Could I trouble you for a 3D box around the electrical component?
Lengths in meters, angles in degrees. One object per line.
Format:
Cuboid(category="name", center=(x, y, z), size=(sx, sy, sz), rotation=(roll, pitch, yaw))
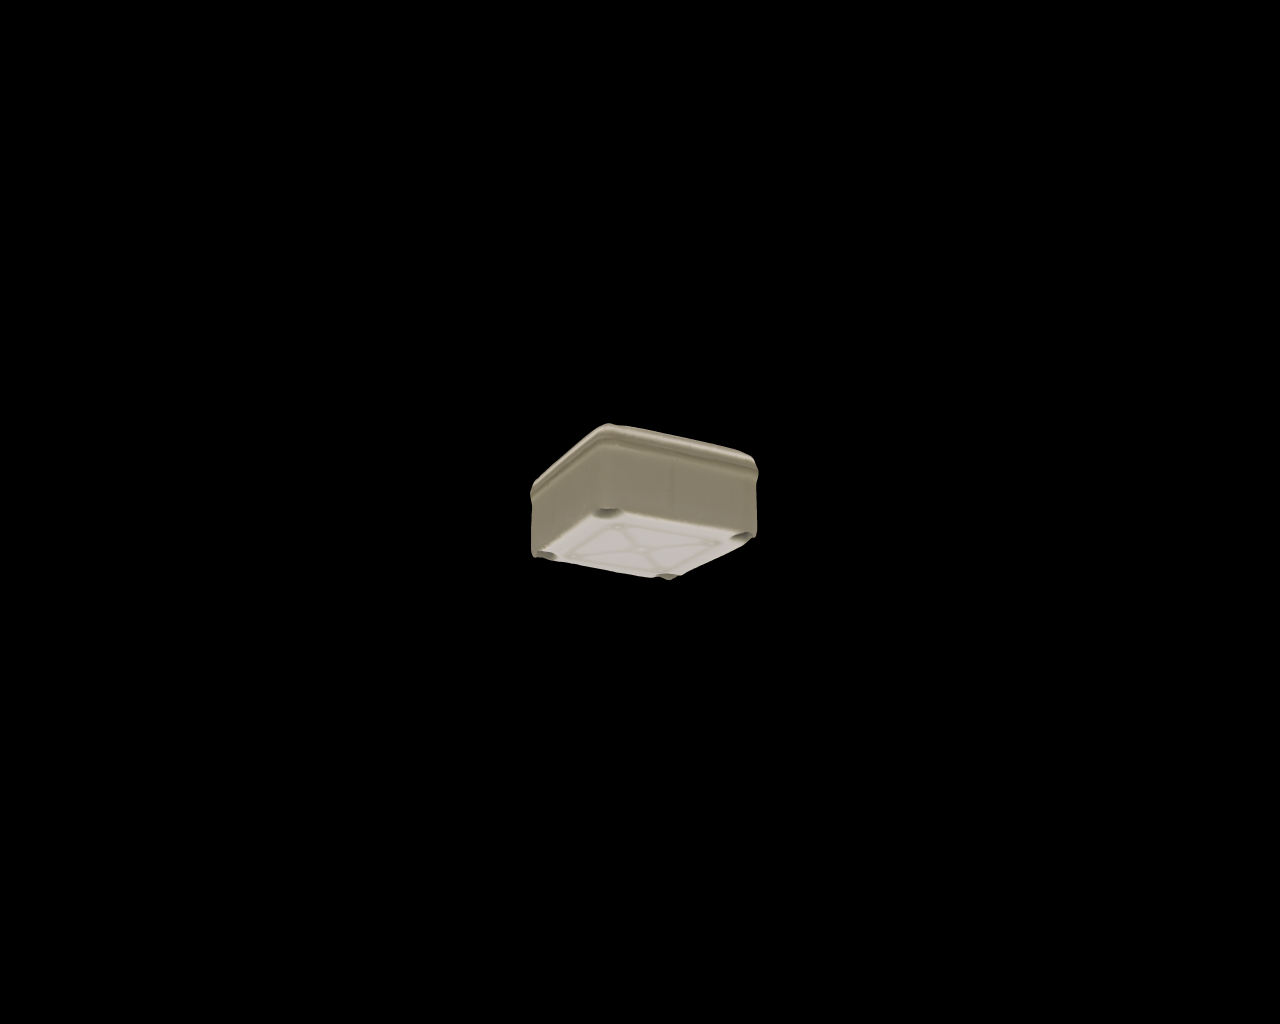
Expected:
Cuboid(category="electrical component", center=(0.001, -0.003, 0.650), size=(0.109, 0.056, 0.108), rotation=(11, -23, -27))
